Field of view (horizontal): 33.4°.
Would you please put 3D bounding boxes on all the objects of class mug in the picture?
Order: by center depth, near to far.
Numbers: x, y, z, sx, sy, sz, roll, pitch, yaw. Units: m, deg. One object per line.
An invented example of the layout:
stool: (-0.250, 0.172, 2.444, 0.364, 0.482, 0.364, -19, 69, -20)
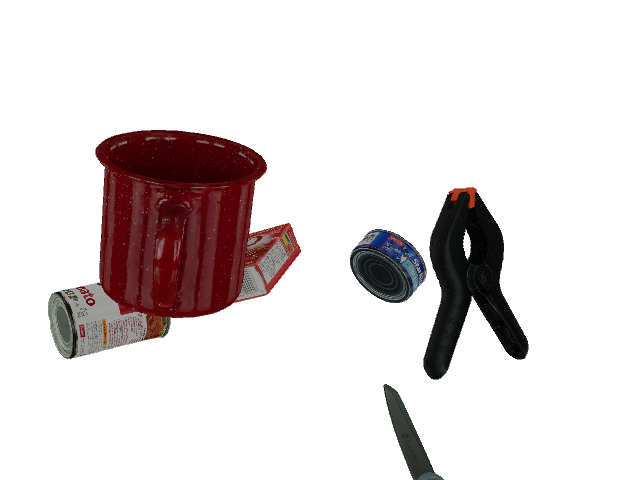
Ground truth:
mug: (-0.079, -0.004, 0.585, 0.093, 0.081, 0.117, 5, 22, -8)

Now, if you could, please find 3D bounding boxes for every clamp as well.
clamp: (0.128, 0.041, 0.959, 0.120, 0.171, 0.039, -19, 7, -40)

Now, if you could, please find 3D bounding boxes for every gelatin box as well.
gelatin box: (-0.069, 0.022, 0.835, 0.089, 0.030, 0.073, -14, 20, 28)

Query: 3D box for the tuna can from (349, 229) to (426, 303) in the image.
tuna can: (0.076, 0.030, 1.224, 0.086, 0.086, 0.033, 0, 38, 47)

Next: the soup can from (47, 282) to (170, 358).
soup can: (-0.209, 0.074, 1.053, 0.102, 0.068, 0.069, -12, 6, -32)

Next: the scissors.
scissors: (0.083, 0.151, 0.610, 0.096, 0.016, 0.201, 6, 32, 0)
